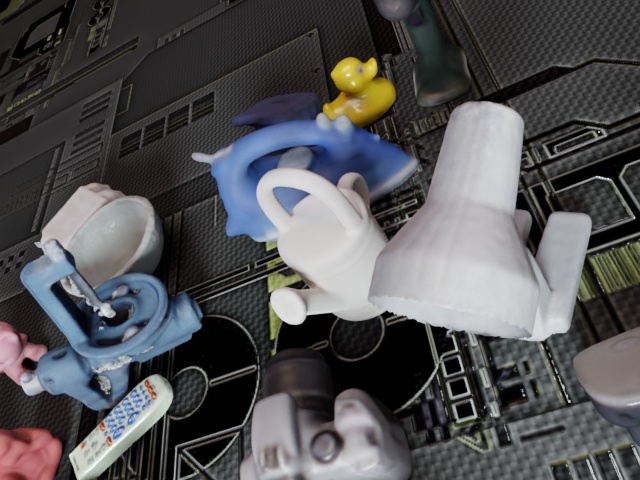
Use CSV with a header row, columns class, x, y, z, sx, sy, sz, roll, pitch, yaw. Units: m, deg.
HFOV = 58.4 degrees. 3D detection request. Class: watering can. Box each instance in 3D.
class,x,y,z,sx,sy,sz,roll,pitch,yaw
watering can,0.007,0.002,0.572,0.100,0.195,0.173,-16,50,21

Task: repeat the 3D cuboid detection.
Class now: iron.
class,x,y,z,sx,sy,sz,roll,pitch,yaw
iron,-0.023,-0.097,0.704,0.257,0.142,0.118,-18,49,20

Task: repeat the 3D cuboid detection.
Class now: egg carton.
class,x,y,z,sx,sy,sz,roll,pitch,yaw
egg carton,-0.371,-0.021,0.914,0.107,0.070,0.150,21,70,41

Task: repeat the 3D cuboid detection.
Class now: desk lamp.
class,x,y,z,sx,sy,sz,roll,pitch,yaw
desk lamp,0.139,0.006,0.473,0.117,0.214,0.203,6,60,35

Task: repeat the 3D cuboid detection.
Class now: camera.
class,x,y,z,sx,sy,sz,roll,pitch,yaw
camera,-0.007,0.162,0.524,0.143,0.101,0.136,-22,48,16

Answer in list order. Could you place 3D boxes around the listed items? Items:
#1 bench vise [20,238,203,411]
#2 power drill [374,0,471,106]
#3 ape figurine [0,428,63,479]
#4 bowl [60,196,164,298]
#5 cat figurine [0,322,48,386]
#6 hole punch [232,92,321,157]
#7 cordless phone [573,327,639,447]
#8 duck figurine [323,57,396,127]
class,x,y,z,sx,sy,sz,roll,pitch,yaw
bench vise,-0.265,0.104,0.647,0.207,0.220,0.121,-50,46,-10
power drill,0.119,-0.272,0.702,0.075,0.209,0.229,-17,49,21
ape figurine,-0.355,0.253,0.678,0.078,0.092,0.076,-42,45,-3
bowl,-0.283,0.022,0.823,0.167,0.075,0.167,-17,50,21
cat figurine,-0.454,0.148,0.803,0.127,0.118,0.067,7,61,36
hole punch,-0.057,-0.176,0.822,0.108,0.091,0.101,4,59,34
cordless phone,0.245,0.060,0.386,0.147,0.186,0.094,-27,47,12
duck figurine,0.044,-0.207,0.786,0.104,0.086,0.077,-30,46,9
